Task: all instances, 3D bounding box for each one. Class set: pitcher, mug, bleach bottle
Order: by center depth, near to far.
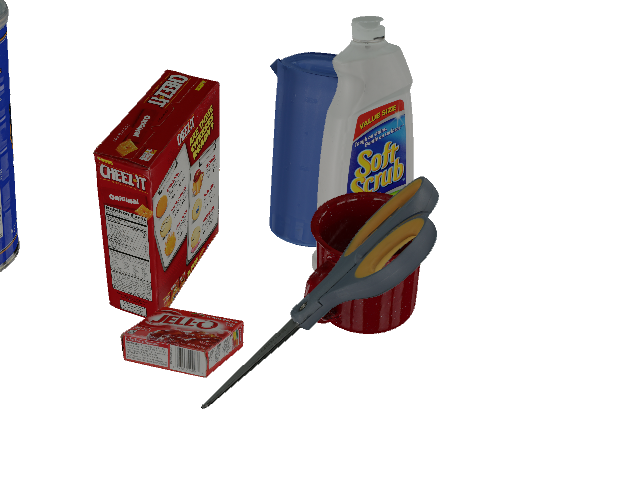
[{"bbox_3d":[0.030,0.025,0.843,0.093,0.081,0.117,27,44,30],"label":"mug"},{"bbox_3d":[0.040,-0.088,1.030,0.102,0.251,0.068,-9,23,-18],"label":"bleach bottle"},{"bbox_3d":[0.007,-0.116,1.397,0.144,0.243,0.149,-1,23,-18],"label":"pitcher"}]

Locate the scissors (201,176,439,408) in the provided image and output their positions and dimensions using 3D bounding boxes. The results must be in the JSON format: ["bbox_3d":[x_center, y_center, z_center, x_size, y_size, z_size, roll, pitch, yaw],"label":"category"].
[{"bbox_3d":[0.002,0.042,0.634,0.016,0.202,0.096,42,2,-17],"label":"scissors"}]

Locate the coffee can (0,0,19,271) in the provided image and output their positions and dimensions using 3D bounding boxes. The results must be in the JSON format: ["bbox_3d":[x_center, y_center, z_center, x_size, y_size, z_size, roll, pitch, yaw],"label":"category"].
[{"bbox_3d":[-0.216,-0.057,0.568,0.103,0.140,0.103,4,27,-2],"label":"coffee can"}]

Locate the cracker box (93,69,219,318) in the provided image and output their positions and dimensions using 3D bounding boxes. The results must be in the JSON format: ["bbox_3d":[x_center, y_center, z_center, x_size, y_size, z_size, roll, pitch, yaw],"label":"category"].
[{"bbox_3d":[-0.169,-0.047,1.136,0.072,0.214,0.164,16,43,13],"label":"cracker box"}]

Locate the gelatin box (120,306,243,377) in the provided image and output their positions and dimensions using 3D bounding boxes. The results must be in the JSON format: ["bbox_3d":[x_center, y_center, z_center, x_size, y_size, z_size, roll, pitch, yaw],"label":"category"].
[{"bbox_3d":[-0.125,0.090,0.975,0.089,0.030,0.073,9,20,22],"label":"gelatin box"}]
